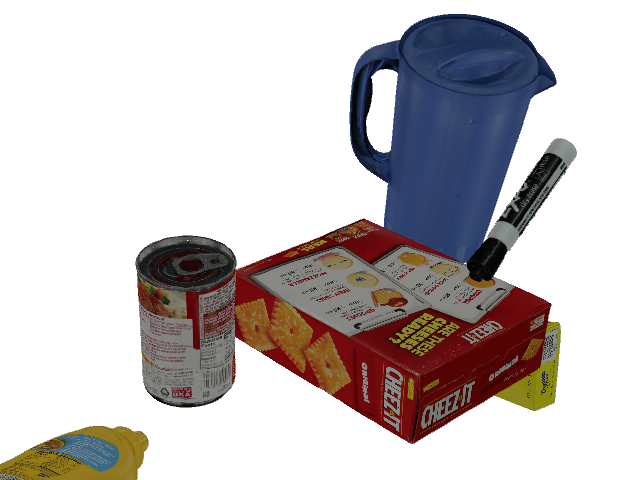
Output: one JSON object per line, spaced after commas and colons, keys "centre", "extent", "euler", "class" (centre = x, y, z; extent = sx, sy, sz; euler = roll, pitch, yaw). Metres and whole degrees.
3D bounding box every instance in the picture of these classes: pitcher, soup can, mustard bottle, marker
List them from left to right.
{"centre": [-0.204, 0.193, 0.854], "extent": [0.096, 0.058, 0.191], "euler": [6, 15, 29], "class": "mustard bottle"}
{"centre": [-0.092, 0.057, 0.747], "extent": [0.068, 0.102, 0.068], "euler": [2, 30, -1], "class": "soup can"}
{"centre": [0.119, -0.092, 1.060], "extent": [0.144, 0.243, 0.149], "euler": [-29, 54, -32], "class": "pitcher"}
{"centre": [0.131, -0.020, 0.694], "extent": [0.020, 0.121, 0.020], "euler": [31, -26, 16], "class": "marker"}

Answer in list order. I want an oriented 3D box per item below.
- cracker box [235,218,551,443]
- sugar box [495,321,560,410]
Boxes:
{"centre": [0.053, 0.066, 0.881], "extent": [0.163, 0.072, 0.214], "euler": [-22, 35, -39], "class": "cracker box"}
{"centre": [0.180, 0.116, 1.184], "extent": [0.177, 0.093, 0.048], "euler": [15, 19, 43], "class": "sugar box"}
